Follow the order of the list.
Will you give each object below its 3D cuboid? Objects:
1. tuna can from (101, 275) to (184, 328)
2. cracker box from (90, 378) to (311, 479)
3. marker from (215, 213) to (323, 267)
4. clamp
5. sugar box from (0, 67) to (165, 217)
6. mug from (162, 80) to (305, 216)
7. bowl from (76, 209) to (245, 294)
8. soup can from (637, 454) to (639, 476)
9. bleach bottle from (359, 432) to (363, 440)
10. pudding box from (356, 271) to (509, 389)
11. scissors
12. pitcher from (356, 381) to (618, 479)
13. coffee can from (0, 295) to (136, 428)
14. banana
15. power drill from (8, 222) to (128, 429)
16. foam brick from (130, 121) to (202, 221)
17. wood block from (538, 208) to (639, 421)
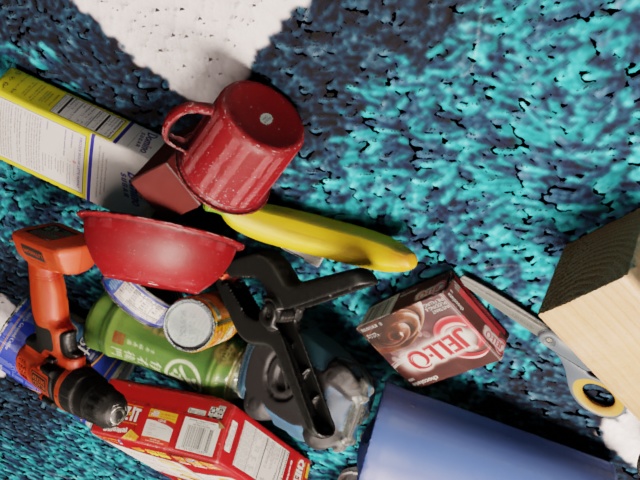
[{"bbox_3d":[-0.182,0.051,1.098,0.086,0.086,0.034,40,100,-8],"label":"tuna can"},{"bbox_3d":[-0.126,0.230,1.188,0.164,0.072,0.213,7,157,27],"label":"cracker box"},{"bbox_3d":[-0.051,-0.010,1.016,0.121,0.020,0.020,28,137,6],"label":"marker"},{"bbox_3d":[-0.034,0.079,1.004,0.210,0.036,0.164,23,106,46],"label":"clamp"},{"bbox_3d":[-0.233,-0.090,1.033,0.176,0.048,0.093,24,137,5],"label":"sugar box"},{"bbox_3d":[-0.076,-0.085,0.905,0.117,0.093,0.082,21,136,-22],"label":"mug"},{"bbox_3d":[-0.155,0.016,1.010,0.162,0.055,0.162,11,174,1],"label":"bowl"},{"bbox_3d":[0.344,0.222,0.958,0.102,0.068,0.069,45,136,-14],"label":"soup can"},{"bbox_3d":[0.104,0.305,1.168,0.068,0.102,0.251,-12,114,29],"label":"bleach bottle"},{"bbox_3d":[0.105,0.086,0.995,0.090,0.039,0.114,47,136,-17],"label":"pudding box"},{"bbox_3d":[0.210,0.103,0.966,0.202,0.016,0.096,23,136,11],"label":"scissors"},{"bbox_3d":[0.152,0.238,1.017,0.243,0.149,0.145,16,169,5],"label":"pitcher"},{"bbox_3d":[-0.294,0.136,1.232,0.140,0.102,0.103,32,137,2],"label":"coffee can"},{"bbox_3d":[-0.006,-0.002,0.966,0.198,0.069,0.037,14,101,10],"label":"banana"},{"bbox_3d":[-0.257,0.086,1.084,0.185,0.057,0.188,19,113,44],"label":"power drill"},{"bbox_3d":[-0.122,-0.063,0.966,0.053,0.078,0.051,-20,115,40],"label":"foam brick"},{"bbox_3d":[0.283,0.086,0.853,0.206,0.090,0.090,45,136,-12],"label":"wood block"}]
